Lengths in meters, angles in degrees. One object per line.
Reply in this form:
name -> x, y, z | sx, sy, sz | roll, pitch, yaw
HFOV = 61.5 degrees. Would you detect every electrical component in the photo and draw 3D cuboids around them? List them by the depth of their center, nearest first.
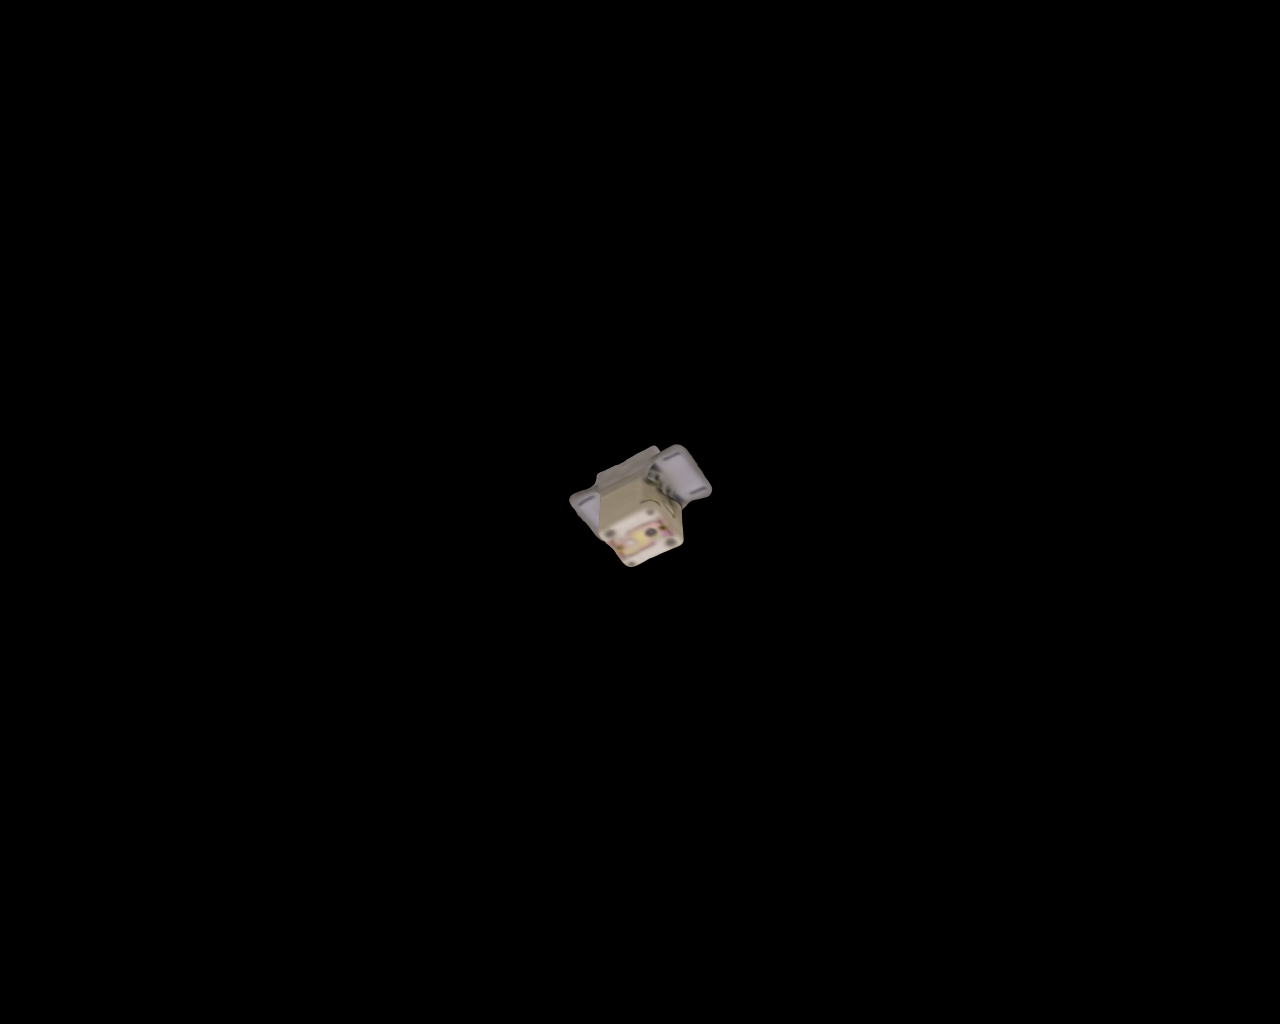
electrical component -> 0.001, -0.003, 0.650 | 0.081, 0.042, 0.064 | -27, 33, 19
